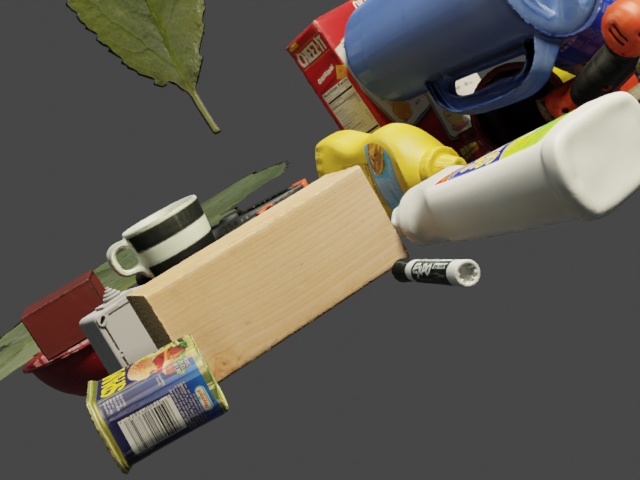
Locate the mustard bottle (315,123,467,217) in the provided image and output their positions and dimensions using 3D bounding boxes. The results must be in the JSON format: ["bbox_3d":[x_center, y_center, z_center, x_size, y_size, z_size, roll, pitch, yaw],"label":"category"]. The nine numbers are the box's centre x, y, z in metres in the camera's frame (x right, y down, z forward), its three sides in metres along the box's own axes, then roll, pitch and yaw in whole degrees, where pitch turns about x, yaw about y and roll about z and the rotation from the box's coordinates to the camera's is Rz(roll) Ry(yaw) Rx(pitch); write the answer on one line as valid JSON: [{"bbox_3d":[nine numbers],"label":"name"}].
[{"bbox_3d":[0.073,-0.064,1.018,0.058,0.096,0.192,-32,16,-27],"label":"mustard bottle"}]

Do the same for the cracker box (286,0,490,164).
[{"bbox_3d":[0.088,-0.159,1.139,0.163,0.213,0.072,-36,2,-38],"label":"cracker box"}]

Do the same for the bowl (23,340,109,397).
[{"bbox_3d":[-0.222,0.114,1.101,0.162,0.055,0.162,-29,9,5],"label":"bowl"}]

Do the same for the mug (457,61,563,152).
[{"bbox_3d":[0.188,-0.124,1.043,0.117,0.093,0.081,-30,3,22],"label":"mug"}]

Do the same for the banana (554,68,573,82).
[{"bbox_3d":[0.230,-0.173,1.139,0.197,0.070,0.037,-26,-34,-32],"label":"banana"}]

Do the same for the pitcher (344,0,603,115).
[{"bbox_3d":[0.128,-0.200,0.977,0.149,0.145,0.243,-49,16,-30],"label":"pitcher"}]

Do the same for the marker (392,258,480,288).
[{"bbox_3d":[0.080,0.023,0.764,0.020,0.020,0.121,-32,9,-15],"label":"marker"}]

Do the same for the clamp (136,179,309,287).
[{"bbox_3d":[-0.101,-0.008,1.193,0.210,0.036,0.164,-25,8,28],"label":"clamp"}]

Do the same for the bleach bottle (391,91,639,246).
[{"bbox_3d":[0.130,-0.036,0.805,0.102,0.068,0.251,-34,7,-32],"label":"bleach bottle"}]

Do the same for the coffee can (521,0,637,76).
[{"bbox_3d":[0.259,-0.208,1.025,0.140,0.103,0.103,13,-19,-33],"label":"coffee can"}]

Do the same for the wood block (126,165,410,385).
[{"bbox_3d":[-0.043,0.031,0.883,0.205,0.091,0.090,-33,8,-18],"label":"wood block"}]

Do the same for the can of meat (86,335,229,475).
[{"bbox_3d":[-0.115,0.113,0.758,0.084,0.057,0.102,-28,9,-8],"label":"can of meat"}]

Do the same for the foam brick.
[{"bbox_3d":[-0.243,0.073,1.039,0.078,0.051,0.053,-30,11,-2],"label":"foam brick"}]

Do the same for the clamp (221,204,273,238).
[{"bbox_3d":[-0.098,0.023,1.025,0.120,0.039,0.171,-13,21,35],"label":"clamp"}]

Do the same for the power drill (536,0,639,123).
[{"bbox_3d":[0.276,-0.169,0.901,0.184,0.057,0.188,-30,-16,-26],"label":"power drill"}]
